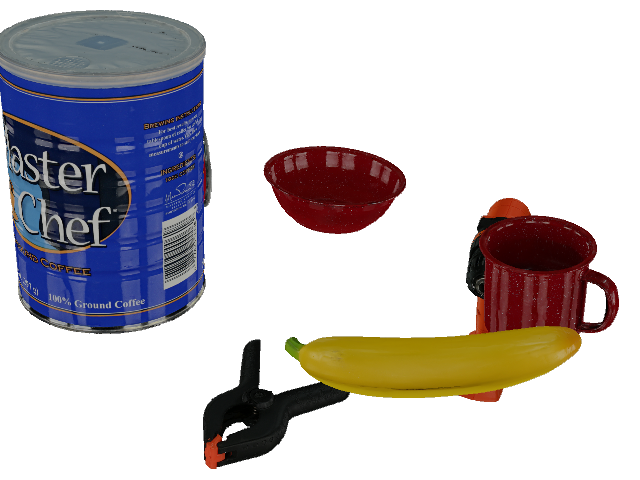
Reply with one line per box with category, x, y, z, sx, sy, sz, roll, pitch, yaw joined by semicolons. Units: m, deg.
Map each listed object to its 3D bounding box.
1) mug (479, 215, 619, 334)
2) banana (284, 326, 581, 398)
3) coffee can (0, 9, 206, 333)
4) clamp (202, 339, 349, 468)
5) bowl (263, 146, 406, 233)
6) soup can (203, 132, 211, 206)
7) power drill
mug;0.185;0.040;0.866;0.117;0.081;0.093;17;35;30
banana;0.072;0.074;0.688;0.198;0.037;0.069;0;26;5
coffee can;-0.111;-0.038;0.556;0.103;0.140;0.103;2;28;-1
clamp;-0.064;0.154;1.028;0.120;0.039;0.171;21;33;33
bowl;0.014;-0.052;1.210;0.162;0.055;0.162;5;27;-3
soup can;-0.136;-0.053;0.767;0.102;0.068;0.069;-7;2;-18
power drill;0.174;0.068;1.090;0.057;0.188;0.184;13;27;15
